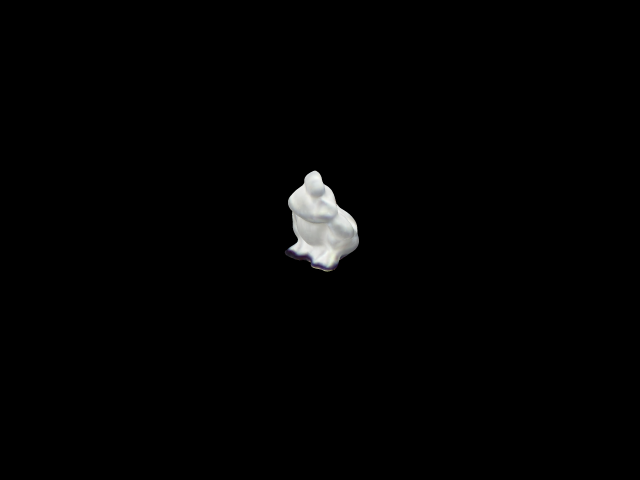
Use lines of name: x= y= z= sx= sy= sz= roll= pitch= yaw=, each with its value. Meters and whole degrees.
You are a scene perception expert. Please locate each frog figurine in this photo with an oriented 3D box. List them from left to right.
frog figurine: x=0.003 y=-0.043 z=0.850 sx=0.123 sy=0.157 sz=0.139 roll=-10 pitch=25 yaw=-22
